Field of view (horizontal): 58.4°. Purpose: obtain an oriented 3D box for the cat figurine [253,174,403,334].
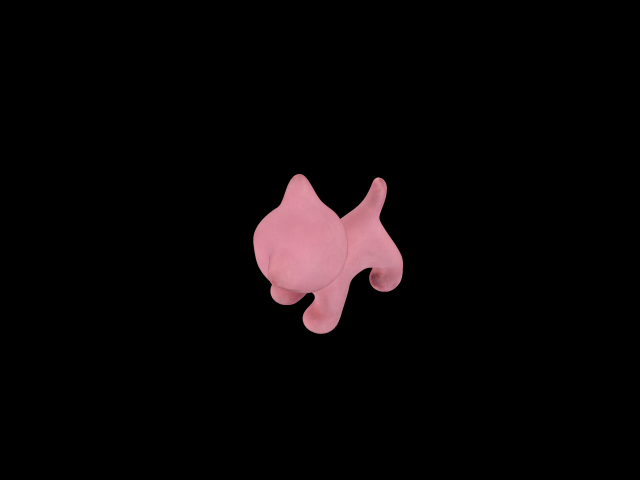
[{"bbox_3d":[0.004,0.001,0.400,0.128,0.118,0.067,-33,53,-29],"label":"cat figurine"}]
